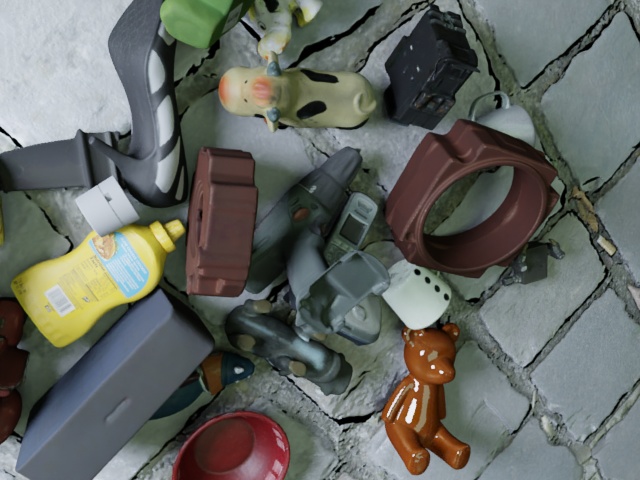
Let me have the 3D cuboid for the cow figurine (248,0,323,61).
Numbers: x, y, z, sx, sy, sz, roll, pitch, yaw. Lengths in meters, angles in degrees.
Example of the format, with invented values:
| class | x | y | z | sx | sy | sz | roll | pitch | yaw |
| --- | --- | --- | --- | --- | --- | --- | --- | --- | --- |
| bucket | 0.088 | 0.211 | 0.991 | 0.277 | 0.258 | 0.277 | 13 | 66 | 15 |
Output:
| class | x | y | z | sx | sy | sz | roll | pitch | yaw |
| --- | --- | --- | --- | --- | --- | --- | --- | --- | --- |
| cow figurine | -0.039 | -0.299 | 0.632 | 0.098 | 0.068 | 0.167 | 37 | 83 | -19 |

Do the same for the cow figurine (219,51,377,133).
| class | x | y | z | sx | sy | sz | roll | pitch | yaw |
| --- | --- | --- | --- | --- | --- | --- | --- | --- | --- |
| cow figurine | -0.023 | -0.167 | 0.637 | 0.195 | 0.127 | 0.085 | -2 | 100 | -25 |

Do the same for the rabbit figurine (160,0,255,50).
| class | x | y | z | sx | sy | sz | roll | pitch | yaw |
| --- | --- | --- | --- | --- | --- | --- | --- | --- | --- |
| rabbit figurine | -0.136 | -0.308 | 0.538 | 0.170 | 0.121 | 0.159 | 33 | 51 | -6 |

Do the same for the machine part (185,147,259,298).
| class | x | y | z | sx | sy | sz | roll | pitch | yaw |
| --- | --- | --- | --- | --- | --- | --- | --- | --- | --- |
| machine part | -0.117 | -0.022 | 0.611 | 0.056 | 0.179 | 0.179 | 5 | 100 | -20 |

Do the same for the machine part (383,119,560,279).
| class | x | y | z | sx | sy | sz | roll | pitch | yaw |
| --- | --- | --- | --- | --- | --- | --- | --- | --- | --- |
| machine part | 0.208 | -0.049 | 0.742 | 0.201 | 0.087 | 0.201 | 13 | 124 | -25 |

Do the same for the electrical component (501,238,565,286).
| class | x | y | z | sx | sy | sz | roll | pitch | yaw |
| --- | --- | --- | --- | --- | --- | --- | --- | --- | --- |
| electrical component | 0.349 | 0.035 | 0.882 | 0.102 | 0.045 | 0.078 | -8 | 104 | -20 |

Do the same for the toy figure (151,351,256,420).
| class | x | y | z | sx | sy | sz | roll | pitch | yaw |
| --- | --- | --- | --- | --- | --- | --- | --- | --- | --- |
| toy figure | -0.161 | 0.182 | 0.696 | 0.154 | 0.064 | 0.057 | -21 | 95 | -16 |

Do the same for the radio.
| class | x | y | z | sx | sy | sz | roll | pitch | yaw |
| --- | --- | --- | --- | --- | --- | --- | --- | --- | --- |
| radio | -0.235 | 0.163 | 0.623 | 0.229 | 0.131 | 0.073 | -46 | 115 | -7 |

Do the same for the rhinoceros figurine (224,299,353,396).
| class | x | y | z | sx | sy | sz | roll | pitch | yaw |
| --- | --- | --- | --- | --- | --- | --- | --- | --- | --- |
| rhinoceros figurine | -0.040 | 0.150 | 0.716 | 0.190 | 0.112 | 0.073 | 29 | 61 | -13 |

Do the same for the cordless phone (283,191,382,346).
| class | x | y | z | sx | sy | sz | roll | pitch | yaw |
| --- | --- | --- | --- | --- | --- | --- | --- | --- | --- |
| cordless phone | 0.047 | 0.037 | 0.740 | 0.146 | 0.089 | 0.184 | 31 | 85 | -25 |

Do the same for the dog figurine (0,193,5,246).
| class | x | y | z | sx | sy | sz | roll | pitch | yaw |
| --- | --- | --- | --- | --- | --- | --- | --- | --- | --- |
| dog figurine | -0.363 | 0.052 | 0.488 | 0.108 | 0.219 | 0.191 | 12 | 114 | -29 |

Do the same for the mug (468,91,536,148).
| class | x | y | z | sx | sy | sz | roll | pitch | yaw |
| --- | --- | --- | --- | --- | --- | --- | --- | --- | --- |
| mug | 0.242 | -0.153 | 0.776 | 0.107 | 0.081 | 0.109 | -21 | 118 | -9 |

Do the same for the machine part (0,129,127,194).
| class | x | y | z | sx | sy | sz | roll | pitch | yaw |
| --- | --- | --- | --- | --- | --- | --- | --- | --- | --- |
| machine part | -0.291 | -0.081 | 0.596 | 0.139 | 0.039 | 0.084 | -8 | 110 | -22 |

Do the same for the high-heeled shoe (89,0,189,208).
| class | x | y | z | sx | sy | sz | roll | pitch | yaw |
| --- | --- | --- | --- | --- | --- | --- | --- | --- | --- |
| high-heeled shoe | -0.173 | -0.163 | 0.617 | 0.145 | 0.086 | 0.248 | 33 | 72 | -54 |

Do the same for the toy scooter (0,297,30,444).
| class | x | y | z | sx | sy | sz | roll | pitch | yaw |
| --- | --- | --- | --- | --- | --- | --- | --- | --- | --- |
| toy scooter | -0.354 | 0.159 | 0.571 | 0.075 | 0.135 | 0.183 | 13 | 98 | -26 |

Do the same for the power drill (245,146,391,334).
| class | x | y | z | sx | sy | sz | roll | pitch | yaw |
| --- | --- | --- | --- | --- | --- | --- | --- | --- | --- |
| power drill | -0.001 | -0.002 | 0.642 | 0.232 | 0.207 | 0.085 | -42 | 133 | 3 |

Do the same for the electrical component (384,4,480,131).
| class | x | y | z | sx | sy | sz | roll | pitch | yaw |
| --- | --- | --- | --- | --- | --- | --- | --- | --- | --- |
| electrical component | 0.133 | -0.210 | 0.687 | 0.058 | 0.115 | 0.134 | 12 | 141 | -23 |

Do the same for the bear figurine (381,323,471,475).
| class | x | y | z | sx | sy | sz | roll | pitch | yaw |
| --- | --- | --- | --- | --- | --- | --- | --- | --- | --- |
| bear figurine | 0.171 | 0.229 | 0.811 | 0.120 | 0.132 | 0.195 | 10 | 104 | -29 |
